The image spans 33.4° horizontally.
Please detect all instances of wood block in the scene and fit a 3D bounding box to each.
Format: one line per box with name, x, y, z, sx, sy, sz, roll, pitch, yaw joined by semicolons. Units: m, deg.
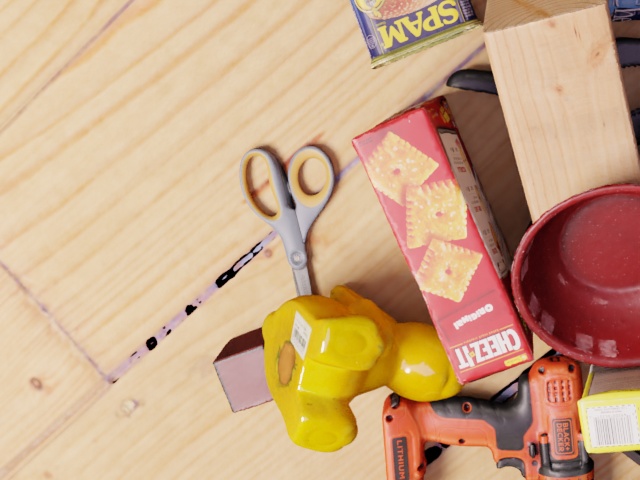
wood block;0.196;-0.092;0.832;0.090;0.090;0.206;-11;118;18

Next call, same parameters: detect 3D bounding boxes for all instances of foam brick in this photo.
foam brick;-0.059;0.116;0.980;0.053;0.078;0.051;-20;98;12

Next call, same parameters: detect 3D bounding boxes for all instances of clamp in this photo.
clamp;0.224;-0.119;0.916;0.210;0.036;0.164;-34;97;15

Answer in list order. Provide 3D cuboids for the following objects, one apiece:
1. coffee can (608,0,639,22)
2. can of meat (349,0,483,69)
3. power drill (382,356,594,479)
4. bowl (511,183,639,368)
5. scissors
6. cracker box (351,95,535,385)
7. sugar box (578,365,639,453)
coffee can;0.253;-0.228;0.859;0.140;0.102;0.103;-3;100;9
can of meat;0.078;-0.204;0.913;0.102;0.057;0.084;-20;94;11
power drill;0.154;0.202;0.975;0.188;0.057;0.184;-5;95;6
bowl;0.226;0.017;0.804;0.162;0.055;0.162;6;123;9
scissors;-0.006;0.001;0.983;0.096;0.016;0.202;-25;96;12
cracker box;0.107;-0.007;0.889;0.072;0.164;0.214;-22;96;14
sugar box;0.252;0.121;0.815;0.093;0.176;0.048;-7;88;18
